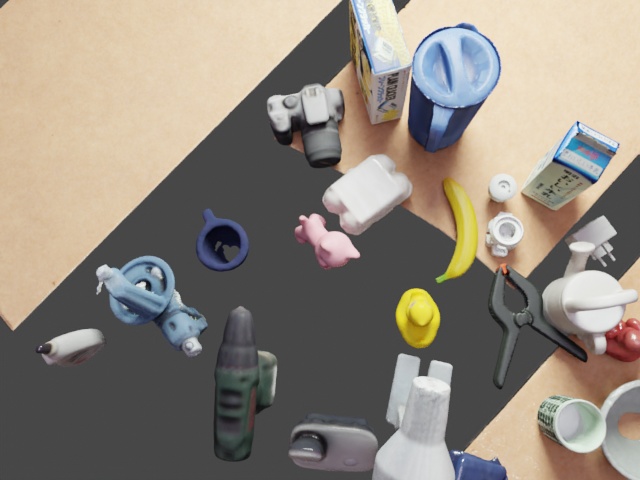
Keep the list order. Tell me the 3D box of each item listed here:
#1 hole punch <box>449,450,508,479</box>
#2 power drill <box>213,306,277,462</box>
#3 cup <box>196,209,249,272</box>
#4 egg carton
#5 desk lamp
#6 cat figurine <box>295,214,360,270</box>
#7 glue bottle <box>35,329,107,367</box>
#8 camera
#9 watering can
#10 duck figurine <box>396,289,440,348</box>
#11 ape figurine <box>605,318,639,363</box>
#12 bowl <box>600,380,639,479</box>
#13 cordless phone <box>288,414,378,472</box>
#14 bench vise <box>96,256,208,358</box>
[{"bbox_3d":[0.252,0.405,0.930,0.101,0.091,0.109,16,82,6],"label":"hole punch"},{"bbox_3d":[-0.122,0.227,0.924,0.075,0.208,0.230,3,80,5],"label":"power drill"},{"bbox_3d":[-0.172,0.005,1.023,0.091,0.095,0.117,-28,80,-1],"label":"cup"},{"bbox_3d":[0.085,-0.084,1.035,0.150,0.069,0.107,-38,80,-3],"label":"egg carton"},{"bbox_3d":[0.153,0.288,0.894,0.118,0.213,0.203,10,81,6],"label":"desk lamp"},{"bbox_3d":[0.009,0.004,1.000,0.067,0.118,0.127,-44,80,-4],"label":"cat figurine"},{"bbox_3d":[-0.431,0.184,0.969,0.078,0.173,0.037,-40,80,-3],"label":"glue bottle"},{"bbox_3d":[-0.019,-0.204,1.047,0.143,0.101,0.137,-11,80,2],"label":"camera"},{"bbox_3d":[0.430,0.093,0.920,0.101,0.194,0.173,-30,80,-2],"label":"watering can"},{"bbox_3d":[0.171,0.133,0.984,0.077,0.086,0.104,-3,80,3],"label":"duck figurine"},{"bbox_3d":[0.511,0.167,0.954,0.078,0.092,0.076,-16,79,1],"label":"ape figurine"},{"bbox_3d":[0.528,0.311,0.937,0.167,0.075,0.167,-1,80,4],"label":"bowl"},{"bbox_3d":[0.019,0.335,0.908,0.147,0.185,0.094,0,80,4],"label":"cordless phone"},{"bbox_3d":[-0.272,0.099,0.950,0.207,0.220,0.121,29,83,8],"label":"bench vise"}]
